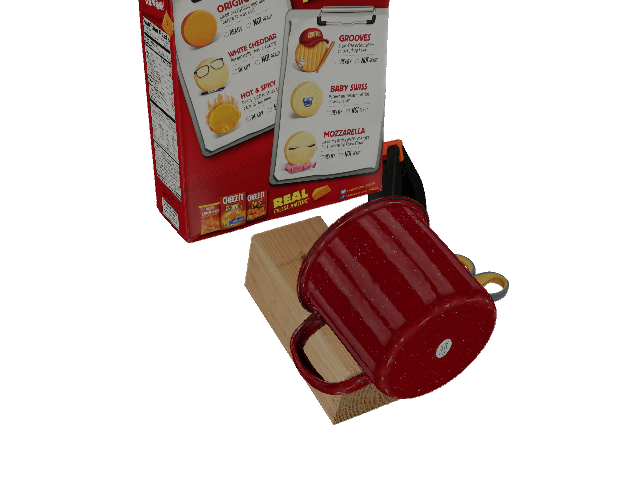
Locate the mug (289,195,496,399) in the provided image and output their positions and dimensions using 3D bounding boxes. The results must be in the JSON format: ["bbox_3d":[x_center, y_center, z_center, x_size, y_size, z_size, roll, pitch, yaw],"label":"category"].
[{"bbox_3d":[0.036,0.042,0.608,0.117,0.082,0.093,-36,-36,-4],"label":"mug"}]

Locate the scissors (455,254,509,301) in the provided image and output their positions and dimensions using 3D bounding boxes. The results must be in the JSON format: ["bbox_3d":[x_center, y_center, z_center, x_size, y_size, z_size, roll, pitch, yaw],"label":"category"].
[{"bbox_3d":[0.146,0.056,1.295,0.201,0.016,0.096,-8,39,-37],"label":"scissors"}]

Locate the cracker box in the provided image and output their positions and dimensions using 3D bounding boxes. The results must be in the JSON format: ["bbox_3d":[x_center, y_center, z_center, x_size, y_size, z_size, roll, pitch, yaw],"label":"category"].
[{"bbox_3d":[-0.038,-0.122,0.741,0.164,0.214,0.072,-16,33,-26],"label":"cracker box"}]

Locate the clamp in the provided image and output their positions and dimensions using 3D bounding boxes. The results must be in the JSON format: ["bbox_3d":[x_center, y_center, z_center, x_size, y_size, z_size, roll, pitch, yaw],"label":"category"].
[{"bbox_3d":[0.070,0.003,0.919,0.039,0.171,0.120,-12,16,24],"label":"clamp"}]

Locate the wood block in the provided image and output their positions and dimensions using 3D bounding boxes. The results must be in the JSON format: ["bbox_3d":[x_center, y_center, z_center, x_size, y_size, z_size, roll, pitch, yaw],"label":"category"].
[{"bbox_3d":[0.007,0.082,1.149,0.090,0.090,0.206,-17,52,-25],"label":"wood block"}]
